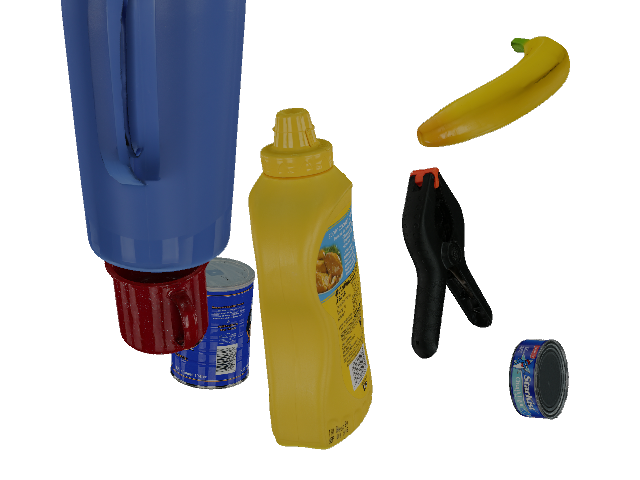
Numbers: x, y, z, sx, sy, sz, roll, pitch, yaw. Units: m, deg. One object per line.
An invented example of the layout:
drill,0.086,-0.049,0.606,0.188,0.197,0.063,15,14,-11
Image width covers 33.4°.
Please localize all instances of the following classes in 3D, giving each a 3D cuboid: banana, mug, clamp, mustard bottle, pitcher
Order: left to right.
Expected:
pitcher,-0.120,-0.100,0.759,0.149,0.243,0.145,-16,31,-35
mug,-0.137,0.053,0.951,0.093,0.081,0.117,-19,36,-27
mustard bottle,-0.007,0.018,0.624,0.058,0.192,0.096,2,21,19
clamp,0.106,0.022,0.983,0.039,0.171,0.120,-11,13,35
banana,0.146,-0.117,0.821,0.070,0.037,0.197,-11,20,39

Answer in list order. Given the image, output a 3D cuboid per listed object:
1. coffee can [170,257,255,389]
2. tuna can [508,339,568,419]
coffee can,-0.138,0.104,1.360,0.103,0.140,0.103,4,19,-2
tuna can,0.236,0.149,1.155,0.034,0.086,0.085,-2,-1,36
